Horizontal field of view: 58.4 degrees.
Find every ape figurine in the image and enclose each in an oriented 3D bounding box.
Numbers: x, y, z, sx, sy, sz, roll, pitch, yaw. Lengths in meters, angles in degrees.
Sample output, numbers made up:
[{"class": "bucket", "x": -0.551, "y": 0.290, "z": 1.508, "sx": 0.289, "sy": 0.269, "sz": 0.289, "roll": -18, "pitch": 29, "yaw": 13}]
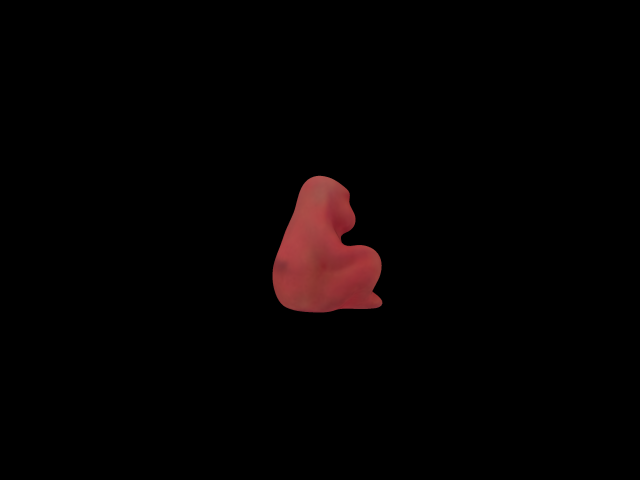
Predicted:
[{"class": "ape figurine", "x": 0.004, "y": 0.001, "z": 0.400, "sx": 0.076, "sy": 0.092, "sz": 0.077, "roll": -2, "pitch": 7, "yaw": -18}]
